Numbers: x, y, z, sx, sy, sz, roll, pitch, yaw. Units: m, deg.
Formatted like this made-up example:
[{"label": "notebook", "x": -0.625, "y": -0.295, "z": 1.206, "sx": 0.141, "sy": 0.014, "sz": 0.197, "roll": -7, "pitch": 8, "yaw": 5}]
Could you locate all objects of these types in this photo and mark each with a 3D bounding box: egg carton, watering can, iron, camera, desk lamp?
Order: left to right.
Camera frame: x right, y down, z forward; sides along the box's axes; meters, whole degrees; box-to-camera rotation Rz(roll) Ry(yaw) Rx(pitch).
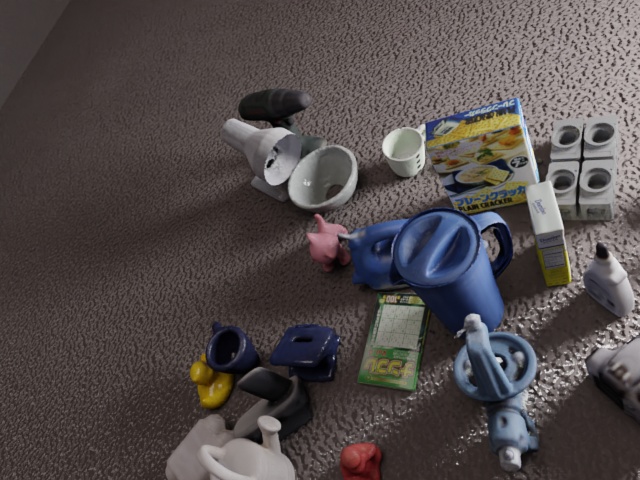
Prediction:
[{"label": "egg carton", "x": -0.211, "y": 0.402, "z": 1.050, "sx": 0.107, "sy": 0.070, "sz": 0.150, "roll": 31, "pitch": 79, "yaw": 40}, {"label": "watering can", "x": -0.126, "y": 0.371, "z": 0.938, "sx": 0.100, "sy": 0.195, "sz": 0.173, "roll": 4, "pitch": 62, "yaw": 32}, {"label": "desk lamp", "x": -0.119, "y": -0.179, "z": 1.282, "sx": 0.202, "sy": 0.214, "sz": 0.118, "roll": 26, "pitch": 76, "yaw": 39}, {"label": "iron", "x": 0.163, "y": 0.002, "z": 1.046, "sx": 0.257, "sy": 0.142, "sz": 0.118, "roll": -13, "pitch": 54, "yaw": 23}, {"label": "camera", "x": 0.461, "y": 0.178, "z": 0.784, "sx": 0.137, "sy": 0.101, "sz": 0.142, "roll": -43, "pitch": 49, "yaw": -1}]

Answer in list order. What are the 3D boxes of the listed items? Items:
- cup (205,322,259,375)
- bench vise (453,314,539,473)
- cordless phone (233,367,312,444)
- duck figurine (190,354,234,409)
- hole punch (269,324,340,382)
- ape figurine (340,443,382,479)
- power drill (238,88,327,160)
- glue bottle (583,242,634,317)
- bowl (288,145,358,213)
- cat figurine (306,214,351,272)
[{"label": "cup", "x": -0.168, "y": 0.219, "z": 1.129, "sx": 0.091, "sy": 0.095, "sz": 0.117, "roll": -40, "pitch": 49, "yaw": 2}, {"label": "bench vise", "x": 0.258, "y": 0.203, "z": 0.807, "sx": 0.121, "sy": 0.220, "sz": 0.207, "roll": -29, "pitch": 50, "yaw": 11}, {"label": "cordless phone", "x": -0.110, "y": 0.282, "z": 0.993, "sx": 0.147, "sy": 0.186, "sz": 0.094, "roll": -41, "pitch": 49, "yaw": 1}, {"label": "duck figurine", "x": -0.223, "y": 0.275, "z": 1.130, "sx": 0.077, "sy": 0.086, "sz": 0.104, "roll": -10, "pitch": 56, "yaw": 25}, {"label": "hole punch", "x": -0.029, "y": 0.201, "z": 1.061, "sx": 0.108, "sy": 0.091, "sz": 0.101, "roll": -5, "pitch": 58, "yaw": 28}, {"label": "ape figurine", "x": 0.059, "y": 0.354, "z": 0.909, "sx": 0.078, "sy": 0.092, "sz": 0.075, "roll": -49, "pitch": 49, "yaw": -6}, {"label": "power drill", "x": -0.072, "y": -0.270, "z": 1.318, "sx": 0.228, "sy": 0.209, "sz": 0.076, "roll": 13, "pitch": 68, "yaw": 36}, {"label": "glue bottle", "x": 0.421, "y": 0.050, "z": 0.843, "sx": 0.037, "sy": 0.174, "sz": 0.078, "roll": -41, "pitch": 49, "yaw": 1}, {"label": "bowl", "x": 0.017, "y": -0.121, "z": 1.257, "sx": 0.167, "sy": 0.075, "sz": 0.167, "roll": -15, "pitch": 54, "yaw": 22}, {"label": "cat figurine", "x": 0.011, "y": 0.004, "z": 1.150, "sx": 0.067, "sy": 0.118, "sz": 0.127, "roll": -22, "pitch": 52, "yaw": 17}]
